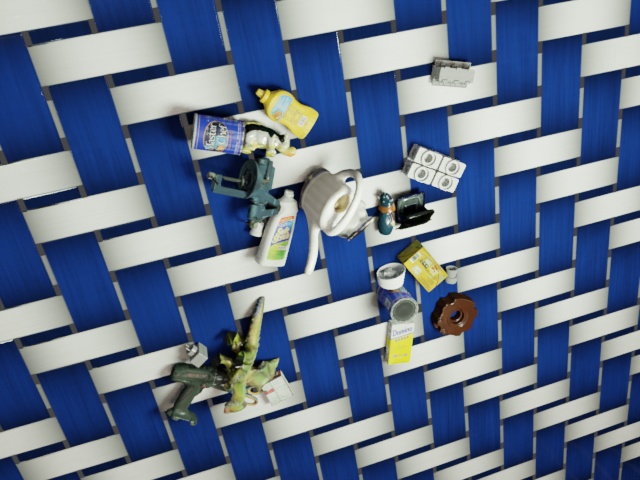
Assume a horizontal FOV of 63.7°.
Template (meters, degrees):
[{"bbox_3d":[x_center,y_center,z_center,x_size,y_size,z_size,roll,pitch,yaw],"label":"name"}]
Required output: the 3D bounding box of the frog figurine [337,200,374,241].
[{"bbox_3d":[0.086,-0.088,1.694,0.136,0.123,0.160,-41,80,13],"label":"frog figurine"}]

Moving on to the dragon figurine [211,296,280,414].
[{"bbox_3d":[-0.232,0.417,1.793,0.414,0.123,0.239,-60,140,-11],"label":"dragon figurine"}]

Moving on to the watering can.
[{"bbox_3d":[0.005,-0.080,1.593,0.103,0.228,0.345,23,104,-41],"label":"watering can"}]
